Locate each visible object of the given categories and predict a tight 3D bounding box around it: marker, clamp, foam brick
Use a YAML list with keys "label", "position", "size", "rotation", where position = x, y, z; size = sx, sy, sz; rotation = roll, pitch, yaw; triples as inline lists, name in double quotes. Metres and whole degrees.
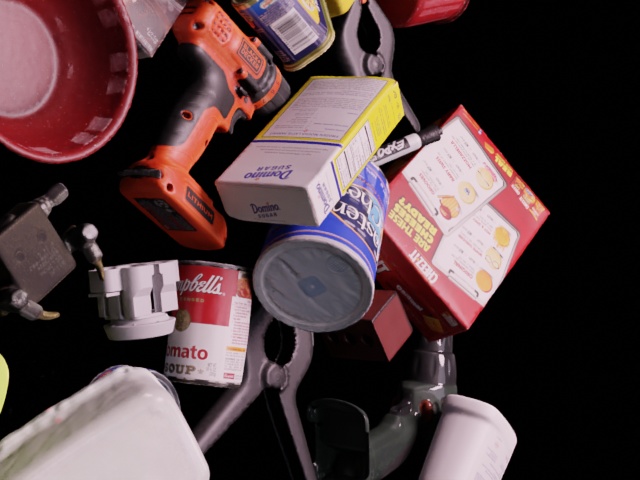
- label: "marker"
  position: [0.074, -0.092, 1.104]
  size: [0.121, 0.020, 0.020]
  rotation: [-23, 111, -15]
- label: "clamp"
  position: [-0.045, 0.136, 0.992]
  size: [0.164, 0.036, 0.210]
  rotation: [33, 63, -38]
- label: "foam brick"
  position: [0.043, 0.085, 1.071]
  size: [0.051, 0.078, 0.053]
  rotation: [-46, 122, -39]
- label: "clamp"
  position: [0.041, -0.171, 1.097]
  size: [0.120, 0.039, 0.171]
  rotation: [-27, 104, -41]

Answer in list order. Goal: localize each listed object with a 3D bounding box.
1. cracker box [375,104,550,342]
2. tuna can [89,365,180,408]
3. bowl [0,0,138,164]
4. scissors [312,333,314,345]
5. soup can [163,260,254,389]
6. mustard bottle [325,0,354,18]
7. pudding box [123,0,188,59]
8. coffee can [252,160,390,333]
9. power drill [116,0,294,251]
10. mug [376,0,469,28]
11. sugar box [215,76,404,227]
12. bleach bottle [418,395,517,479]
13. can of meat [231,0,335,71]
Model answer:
- label: "cracker box"
  position: [0.135, -0.021, 1.149]
  size: [0.164, 0.072, 0.213]
  rotation: [49, 51, -8]
- label: "tuna can"
  position: [-0.154, 0.145, 0.866]
  size: [0.085, 0.034, 0.086]
  rotation: [-1, 91, -51]
- label: "bowl"
  position: [-0.211, -0.135, 0.776]
  size: [0.161, 0.055, 0.162]
  rotation: [-1, 91, -51]
- label: "scissors"
  position: [-0.007, 0.001, 1.057]
  size: [0.096, 0.016, 0.202]
  rotation: [-32, 115, -46]
- label: "soup can"
  position: [-0.095, 0.072, 0.910]
  size: [0.068, 0.069, 0.102]
  rotation: [15, 79, -50]
- label: "mustard bottle"
  position: [0.027, -0.316, 1.061]
  size: [0.096, 0.058, 0.191]
  rotation: [48, 55, -29]
- label: "pudding box"
  position: [-0.159, -0.214, 0.852]
  size: [0.113, 0.039, 0.090]
  rotation: [50, 54, -38]
- label: "coffee can"
  position: [0.004, -0.003, 0.942]
  size: [0.102, 0.103, 0.140]
  rotation: [61, 26, -31]
- label: "power drill"
  position: [-0.088, -0.089, 0.929]
  size: [0.184, 0.057, 0.187]
  rotation: [44, 56, -44]
- label: "mug"
  position: [0.107, -0.274, 1.121]
  size: [0.081, 0.117, 0.093]
  rotation: [-23, 81, -43]
- label: "sugar box"
  position: [-0.005, -0.080, 0.919]
  size: [0.176, 0.093, 0.048]
  rotation: [-54, 138, -39]
- label: "bleach bottle"
  position: [0.120, 0.290, 1.078]
  size: [0.102, 0.068, 0.250]
  rotation: [52, 58, -46]
- label: "can of meat"
  position: [-0.037, -0.216, 0.962]
  size: [0.083, 0.057, 0.102]
  rotation: [45, 22, -38]
